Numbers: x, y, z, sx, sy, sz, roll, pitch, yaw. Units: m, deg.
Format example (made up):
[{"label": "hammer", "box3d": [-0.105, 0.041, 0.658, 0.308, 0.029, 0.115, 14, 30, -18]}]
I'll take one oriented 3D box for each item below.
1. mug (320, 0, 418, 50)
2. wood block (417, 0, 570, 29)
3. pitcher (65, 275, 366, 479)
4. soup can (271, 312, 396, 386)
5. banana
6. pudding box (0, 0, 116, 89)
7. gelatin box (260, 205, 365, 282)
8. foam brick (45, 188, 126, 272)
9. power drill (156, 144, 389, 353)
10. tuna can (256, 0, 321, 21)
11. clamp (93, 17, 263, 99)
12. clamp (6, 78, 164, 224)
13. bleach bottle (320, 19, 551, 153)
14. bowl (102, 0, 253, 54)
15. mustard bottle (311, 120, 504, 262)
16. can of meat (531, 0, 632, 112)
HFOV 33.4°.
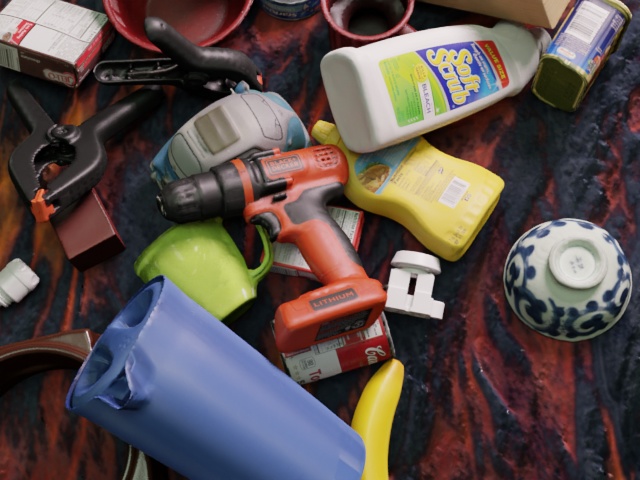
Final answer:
[{"label": "mug", "box3d": [0.058, -0.218, 1.082, 0.117, 0.081, 0.093, 33, 76, 13]}, {"label": "wood block", "box3d": [0.148, -0.288, 1.056, 0.206, 0.090, 0.090, 21, 72, 35]}, {"label": "pitcher", "box3d": [-0.082, 0.145, 0.915, 0.242, 0.145, 0.149, 38, 56, -17]}, {"label": "soup can", "box3d": [0.012, 0.091, 0.991, 0.102, 0.068, 0.068, -17, 72, -2]}, {"label": "banana", "box3d": [0.057, 0.208, 0.969, 0.069, 0.037, 0.198, -5, 72, -15]}, {"label": "pudding box", "box3d": [-0.282, -0.211, 1.109, 0.113, 0.039, 0.090, 19, 49, 8]}, {"label": "gelatin box", "box3d": [-0.007, 0.001, 1.042, 0.089, 0.030, 0.073, 12, 71, 7]}, {"label": "foam brick", "box3d": [-0.234, -0.017, 1.050, 0.053, 0.051, 0.078, -28, 73, -7]}, {"label": "power drill", "box3d": [-0.035, 0.004, 0.951, 0.184, 0.057, 0.188, -15, 64, -18]}, {"label": "tuna can", "box3d": [-0.030, -0.279, 1.133, 0.086, 0.034, 0.086, -1, 72, 3]}, {"label": "clamp", "box3d": [-0.125, -0.175, 1.051, 0.171, 0.120, 0.039, 3, 77, -28]}, {"label": "clamp", "box3d": [-0.239, -0.097, 1.047, 0.164, 0.036, 0.210, -4, 43, 0]}, {"label": "bleach bottle", "box3d": [0.125, -0.168, 1.036, 0.250, 0.068, 0.102, -24, 105, -28]}, {"label": "bowl", "box3d": [-0.144, -0.256, 1.121, 0.162, 0.055, 0.162, -1, 72, 3]}, {"label": "mustard bottle", "box3d": [0.075, -0.064, 1.042, 0.192, 0.058, 0.096, 31, 67, 13]}, {"label": "can of meat", "box3d": [0.254, -0.184, 1.050, 0.057, 0.102, 0.084, 31, 78, 12]}]
